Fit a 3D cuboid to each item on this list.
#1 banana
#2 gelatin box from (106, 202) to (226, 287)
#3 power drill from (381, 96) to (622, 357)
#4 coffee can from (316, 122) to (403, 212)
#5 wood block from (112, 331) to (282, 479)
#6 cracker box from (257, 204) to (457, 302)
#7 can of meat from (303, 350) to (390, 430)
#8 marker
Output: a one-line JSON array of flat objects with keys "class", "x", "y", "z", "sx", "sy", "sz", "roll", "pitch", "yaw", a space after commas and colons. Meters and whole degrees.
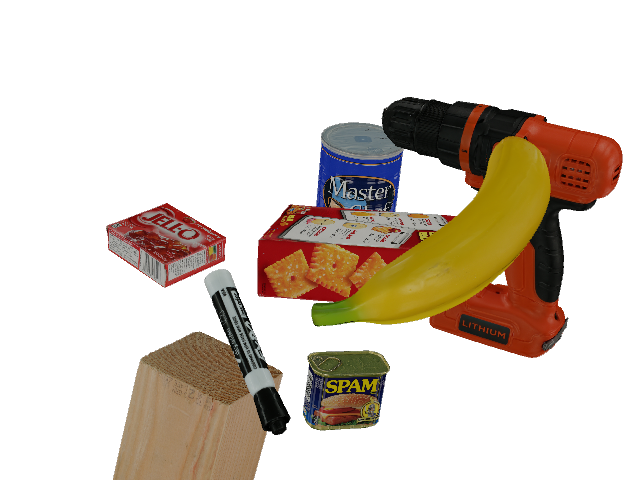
[{"class": "banana", "x": 0.079, "y": -0.009, "z": 0.560, "sx": 0.070, "sy": 0.037, "sz": 0.197, "roll": 18, "pitch": 39, "yaw": 35}, {"class": "gelatin box", "x": -0.144, "y": 0.002, "z": 0.993, "sx": 0.089, "sy": 0.030, "sz": 0.073, "roll": 30, "pitch": 39, "yaw": 35}, {"class": "power drill", "x": 0.128, "y": -0.013, "z": 0.820, "sx": 0.185, "sy": 0.188, "sz": 0.057, "roll": 17, "pitch": 34, "yaw": 27}, {"class": "coffee can", "x": 0.046, "y": -0.063, "z": 1.330, "sx": 0.103, "sy": 0.140, "sz": 0.103, "roll": 4, "pitch": 28, "yaw": -2}, {"class": "wood block", "x": -0.113, "y": 0.194, "z": 0.897, "sx": 0.090, "sy": 0.206, "sz": 0.090, "roll": 23, "pitch": 21, "yaw": 21}, {"class": "cracker box", "x": 0.053, "y": 0.017, "z": 1.147, "sx": 0.214, "sy": 0.072, "sz": 0.164, "roll": 5, "pitch": 15, "yaw": 9}, {"class": "can of meat", "x": 0.031, "y": 0.190, "z": 1.353, "sx": 0.102, "sy": 0.084, "sz": 0.057, "roll": 0, "pitch": 23, "yaw": -17}, {"class": "marker", "x": -0.048, "y": 0.072, "z": 0.693, "sx": 0.020, "sy": 0.121, "sz": 0.020, "roll": -19, "pitch": -31, "yaw": -12}]
